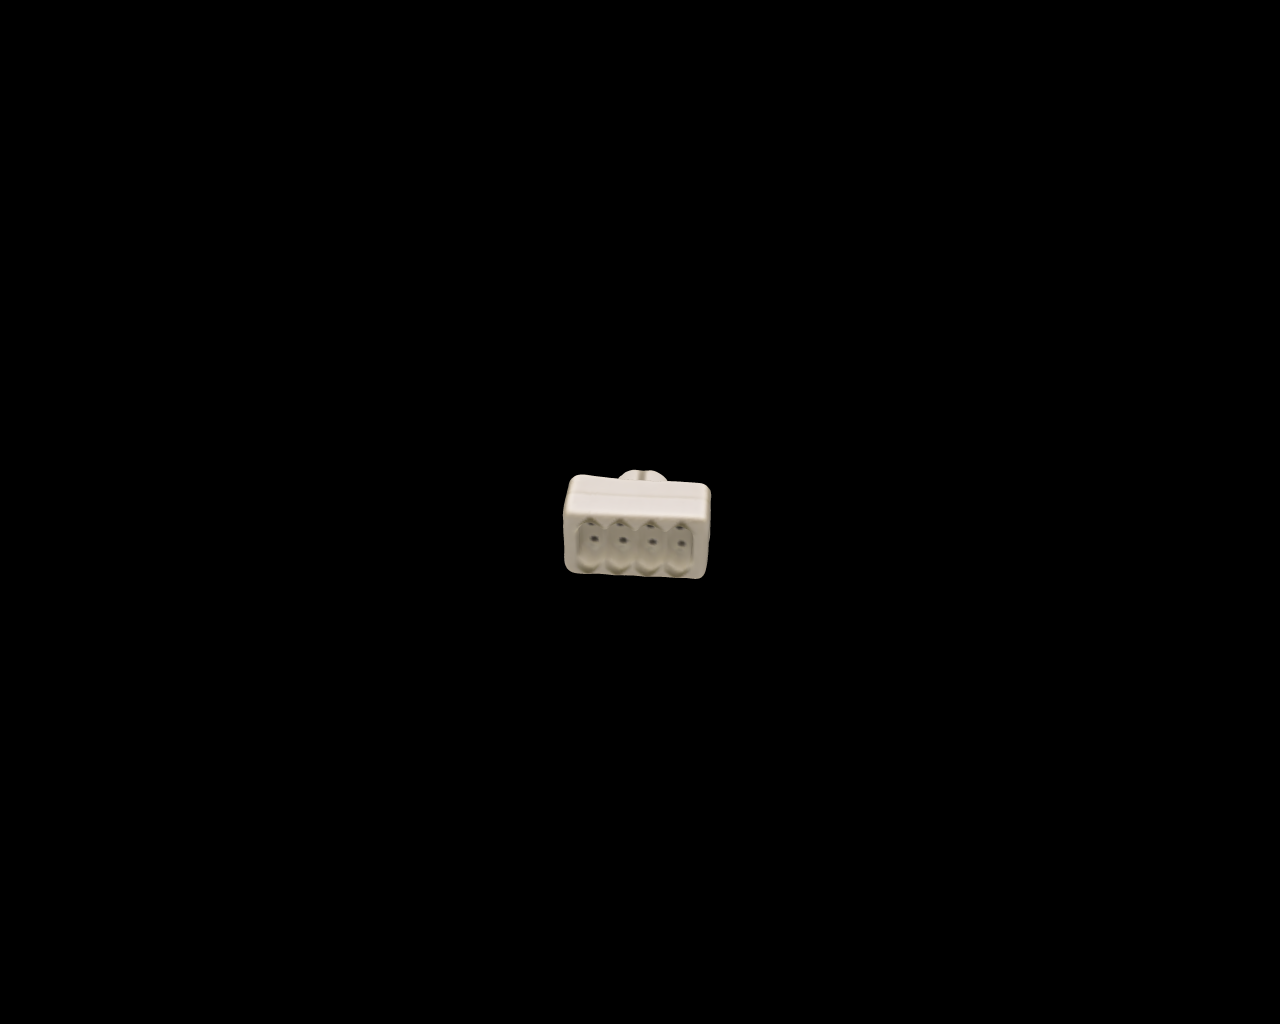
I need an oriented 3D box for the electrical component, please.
[{"bbox_3d":[0.001,-0.003,0.650,0.083,0.047,0.076,4,40,4],"label":"electrical component"}]
